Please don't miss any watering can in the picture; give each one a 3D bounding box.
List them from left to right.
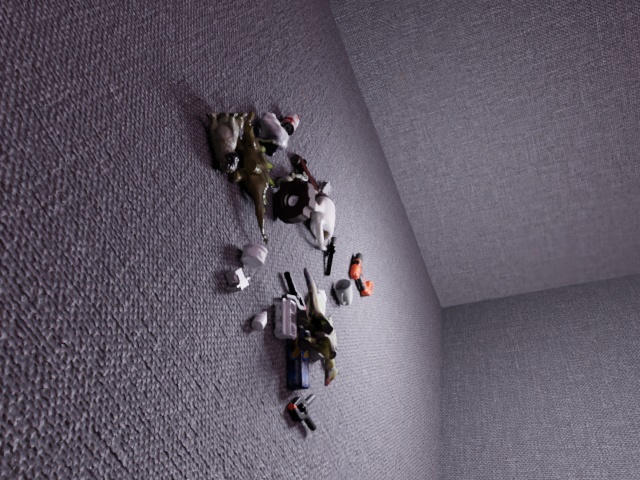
[{"bbox_3d":[0.007,-0.111,2.196,0.339,0.104,0.230,79,14,-50],"label":"watering can"}]

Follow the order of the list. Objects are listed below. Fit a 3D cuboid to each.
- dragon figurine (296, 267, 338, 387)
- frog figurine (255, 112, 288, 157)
[{"bbox_3d":[0.006,0.310,1.843,0.240,0.122,0.415,47,35,-73],"label":"dragon figurine"},{"bbox_3d":[-0.177,-0.422,1.979,0.136,0.121,0.163,32,57,-34],"label":"frog figurine"}]
